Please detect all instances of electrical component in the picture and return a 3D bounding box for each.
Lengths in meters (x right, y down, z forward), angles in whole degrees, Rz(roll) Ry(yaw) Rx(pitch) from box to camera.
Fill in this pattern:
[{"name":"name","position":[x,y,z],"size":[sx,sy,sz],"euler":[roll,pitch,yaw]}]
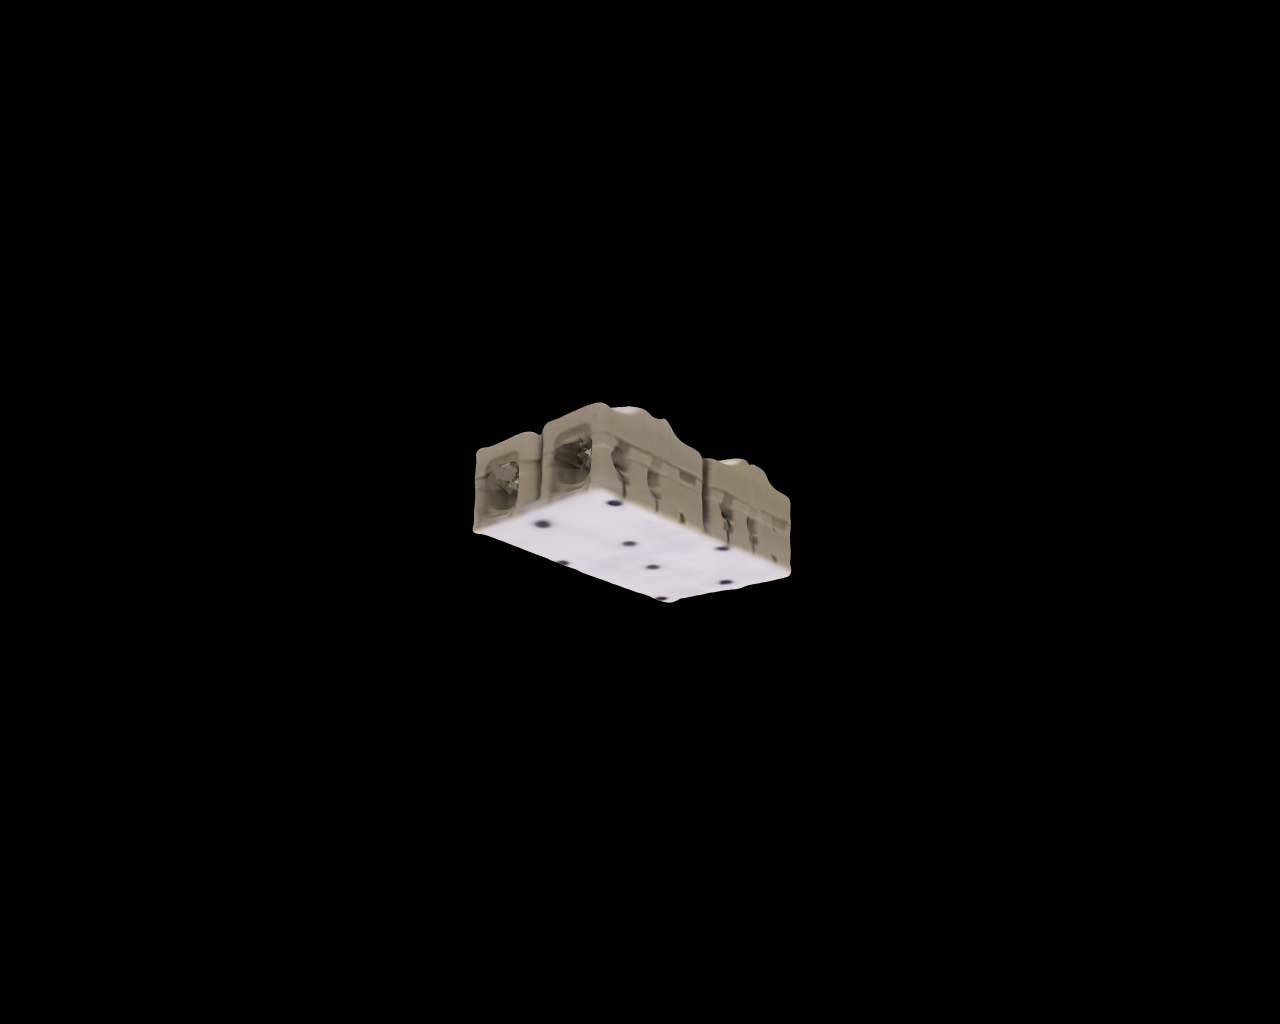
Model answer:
[{"name":"electrical component","position":[0.001,-0.003,0.650],"size":[0.105,0.060,0.186],"euler":[-17,-27,37]}]
